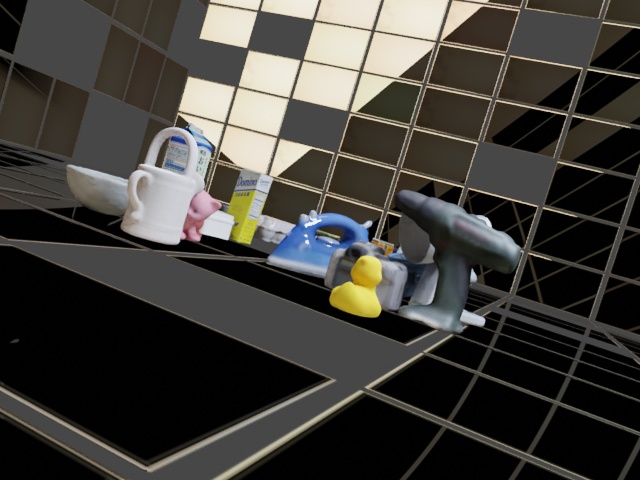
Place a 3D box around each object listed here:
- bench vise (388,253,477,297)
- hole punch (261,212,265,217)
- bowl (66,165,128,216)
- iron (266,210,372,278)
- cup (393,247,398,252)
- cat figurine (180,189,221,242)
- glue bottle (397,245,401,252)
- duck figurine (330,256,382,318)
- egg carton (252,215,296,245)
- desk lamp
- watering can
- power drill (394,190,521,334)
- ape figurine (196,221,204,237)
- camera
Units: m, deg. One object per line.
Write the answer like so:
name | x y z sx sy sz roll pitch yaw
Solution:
bench vise | 0.237 0.031 1.223 0.208 0.220 0.121 15 3 -31
hole punch | -0.208 -0.066 1.802 0.100 0.091 0.109 18 3 27
bowl | -0.424 -0.091 1.138 0.167 0.075 0.167 17 3 -1
iron | 0.011 0.004 1.193 0.259 0.141 0.118 15 4 -42
cup | 0.201 0.069 1.561 0.118 0.095 0.091 16 3 -20
cat figurine | -0.256 -0.061 1.114 0.127 0.118 0.067 19 3 37
glue bottle | 0.215 0.038 1.441 0.037 0.173 0.078 18 3 27
duck figurine | 0.062 0.065 0.853 0.077 0.086 0.105 18 3 27
egg carton | -0.128 -0.025 1.695 0.151 0.069 0.107 15 4 -42
desk lamp | 0.240 0.040 1.112 0.204 0.213 0.117 16 3 -24
watering can | -0.266 -0.098 0.992 0.101 0.194 0.173 17 3 -1
power drill | 0.206 0.040 0.964 0.229 0.208 0.076 18 3 20
ape figurine | -0.279 -0.060 1.219 0.076 0.092 0.077 16 3 -25
camera | 0.104 0.061 1.046 0.142 0.101 0.137 19 3 33
